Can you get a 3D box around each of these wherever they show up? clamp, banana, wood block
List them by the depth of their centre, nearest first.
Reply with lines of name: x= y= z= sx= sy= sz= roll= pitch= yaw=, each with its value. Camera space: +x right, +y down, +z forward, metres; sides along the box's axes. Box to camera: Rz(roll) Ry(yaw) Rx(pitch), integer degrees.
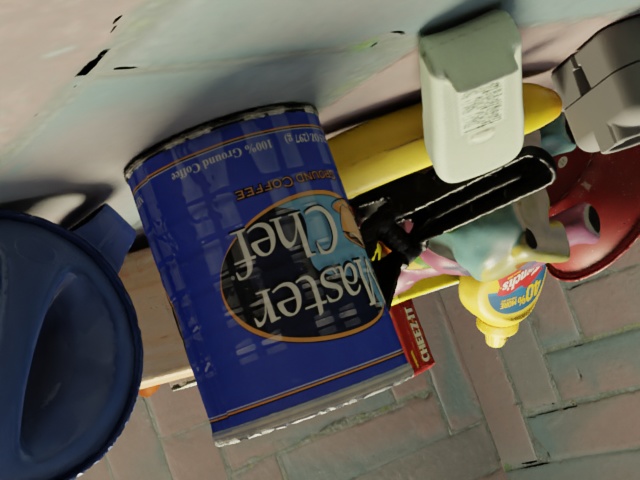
banana: x=0.054 y=-0.056 z=0.610 sx=0.197 sy=0.037 sz=0.069 roll=-21 pitch=175 yaw=-6
clamp: x=0.041 y=0.006 z=0.663 sx=0.164 sy=0.036 sz=0.210 roll=-47 pitch=-164 yaw=-11
wood block: x=-0.094 y=0.049 z=0.742 sx=0.206 sy=0.090 sz=0.090 roll=-15 pitch=173 yaw=13

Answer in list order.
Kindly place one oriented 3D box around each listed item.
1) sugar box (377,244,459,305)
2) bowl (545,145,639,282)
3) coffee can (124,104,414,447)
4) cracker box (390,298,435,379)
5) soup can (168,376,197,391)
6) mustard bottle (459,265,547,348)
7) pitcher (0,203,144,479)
sugar box: x=0.105 y=0.003 z=1.032 sx=0.175 sy=0.093 sz=0.048 roll=-15 pitch=173 yaw=-42
bowl: x=0.216 y=-0.049 z=0.866 sx=0.162 sy=0.055 sz=0.162 roll=-53 pitch=-163 yaw=24
coffee can: x=-0.025 y=0.018 z=0.524 sx=0.103 sy=0.140 sz=0.103 roll=-19 pitch=174 yaw=-2
cracker box: x=-0.006 y=0.093 z=1.139 sx=0.214 sy=0.164 sz=0.072 roll=-22 pitch=175 yaw=28
soup can: x=-0.105 y=0.065 z=0.872 sx=0.068 sy=0.102 sz=0.068 roll=-19 pitch=174 yaw=-2
mustard bottle: x=0.174 y=0.020 z=1.000 sx=0.096 sy=0.192 sz=0.058 roll=-23 pitch=-141 yaw=-33
pitcher: x=-0.197 y=0.069 z=0.581 sx=0.149 sy=0.145 sz=0.243 roll=0 pitch=167 yaw=-34
